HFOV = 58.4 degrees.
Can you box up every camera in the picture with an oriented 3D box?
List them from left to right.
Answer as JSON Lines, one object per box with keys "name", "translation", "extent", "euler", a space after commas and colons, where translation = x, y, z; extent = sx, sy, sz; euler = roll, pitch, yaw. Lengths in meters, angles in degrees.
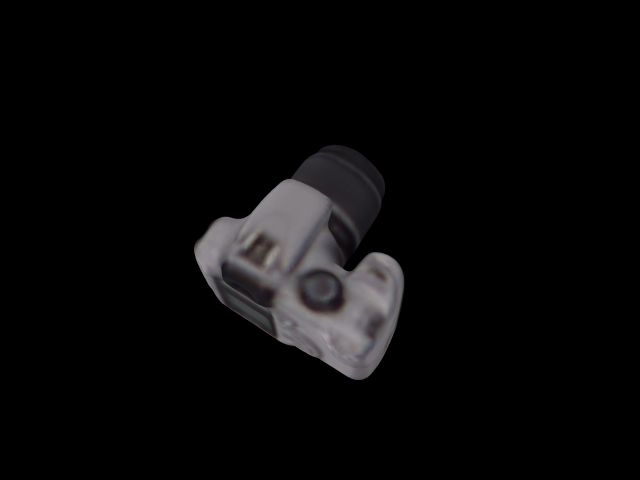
{"name": "camera", "translation": [0.004, 0.001, 0.400], "extent": [0.143, 0.101, 0.137], "euler": [29, 66, 14]}
